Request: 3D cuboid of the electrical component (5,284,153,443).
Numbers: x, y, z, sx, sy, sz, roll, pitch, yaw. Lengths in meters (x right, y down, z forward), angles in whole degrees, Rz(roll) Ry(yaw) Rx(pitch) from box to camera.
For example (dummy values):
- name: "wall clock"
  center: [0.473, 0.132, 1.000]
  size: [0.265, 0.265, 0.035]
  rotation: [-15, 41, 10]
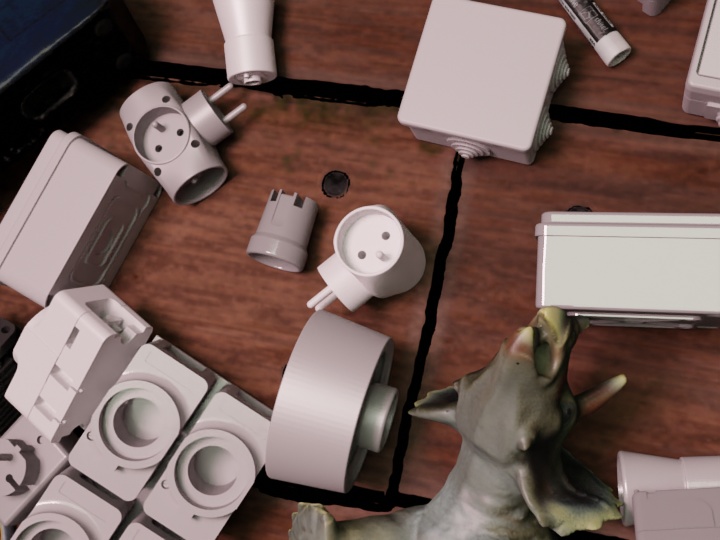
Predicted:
- name: "electrical component"
  center: [-0.188, 0.058, 0.707]
  size: [0.056, 0.050, 0.089]
  rotation: [38, 110, 19]

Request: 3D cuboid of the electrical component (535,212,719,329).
- name: "electrical component"
  center: [0.160, 0.003, 0.628]
  size: [0.109, 0.109, 0.056]
  rotation: [2, 83, 14]

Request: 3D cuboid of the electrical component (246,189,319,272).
- name: "electrical component"
  center: [-0.051, -0.026, 0.722]
  size: [0.040, 0.040, 0.046]
  rotation: [14, 78, 16]

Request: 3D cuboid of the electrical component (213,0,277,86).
- name: "electrical component"
  center: [-0.078, -0.162, 0.751]
  size: [0.044, 0.044, 0.065]
  rotation: [-8, 83, 12]

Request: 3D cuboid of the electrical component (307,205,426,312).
- name: "electrical component"
  center: [0.000, 0.000, 0.684]
  size: [0.079, 0.077, 0.043]
  rotation: [-39, 74, 5]

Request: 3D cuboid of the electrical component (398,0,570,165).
- name: "electrical component"
  center: [0.082, -0.121, 0.700]
  size: [0.100, 0.048, 0.099]
  rotation: [15, 84, 16]

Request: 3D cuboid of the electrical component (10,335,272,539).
- name: "electrical component"
  center: [-0.141, 0.149, 0.686]
  size: [0.105, 0.060, 0.186]
  rotation: [33, 89, -1]

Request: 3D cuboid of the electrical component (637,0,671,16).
- name: "electrical component"
  center: [0.197, -0.218, 0.685]
  size: [0.050, 0.056, 0.089]
  rotation: [39, 91, 17]

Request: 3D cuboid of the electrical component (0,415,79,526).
- name: "electrical component"
  center: [-0.230, 0.132, 0.718]
  size: [0.047, 0.077, 0.065]
  rotation: [44, 92, 17]

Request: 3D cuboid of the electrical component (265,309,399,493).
- name: "electrical component"
  center: [-0.011, 0.084, 0.659]
  size: [0.060, 0.108, 0.108]
  rotation: [16, 84, 10]

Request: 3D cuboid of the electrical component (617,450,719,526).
- name: "electrical component"
  center: [0.187, 0.128, 0.635]
  size: [0.065, 0.044, 0.044]
  rotation: [-3, 80, 9]

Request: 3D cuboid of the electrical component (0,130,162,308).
- name: "electrical component"
  center: [-0.197, -0.031, 0.738]
  size: [0.057, 0.078, 0.113]
  rotation: [28, 88, 14]

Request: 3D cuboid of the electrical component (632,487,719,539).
- name: "electrical component"
  center: [0.189, 0.175, 0.601]
  size: [0.062, 0.096, 0.061]
  rotation: [-6, 35, 13]

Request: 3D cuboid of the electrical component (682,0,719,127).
- name: "electrical component"
  center: [0.237, -0.130, 0.657]
  size: [0.062, 0.061, 0.096]
  rotation: [14, 84, 16]

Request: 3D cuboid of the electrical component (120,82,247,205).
- name: "electrical component"
  center: [-0.115, -0.099, 0.747]
  size: [0.079, 0.044, 0.077]
  rotation: [-36, 74, 6]
